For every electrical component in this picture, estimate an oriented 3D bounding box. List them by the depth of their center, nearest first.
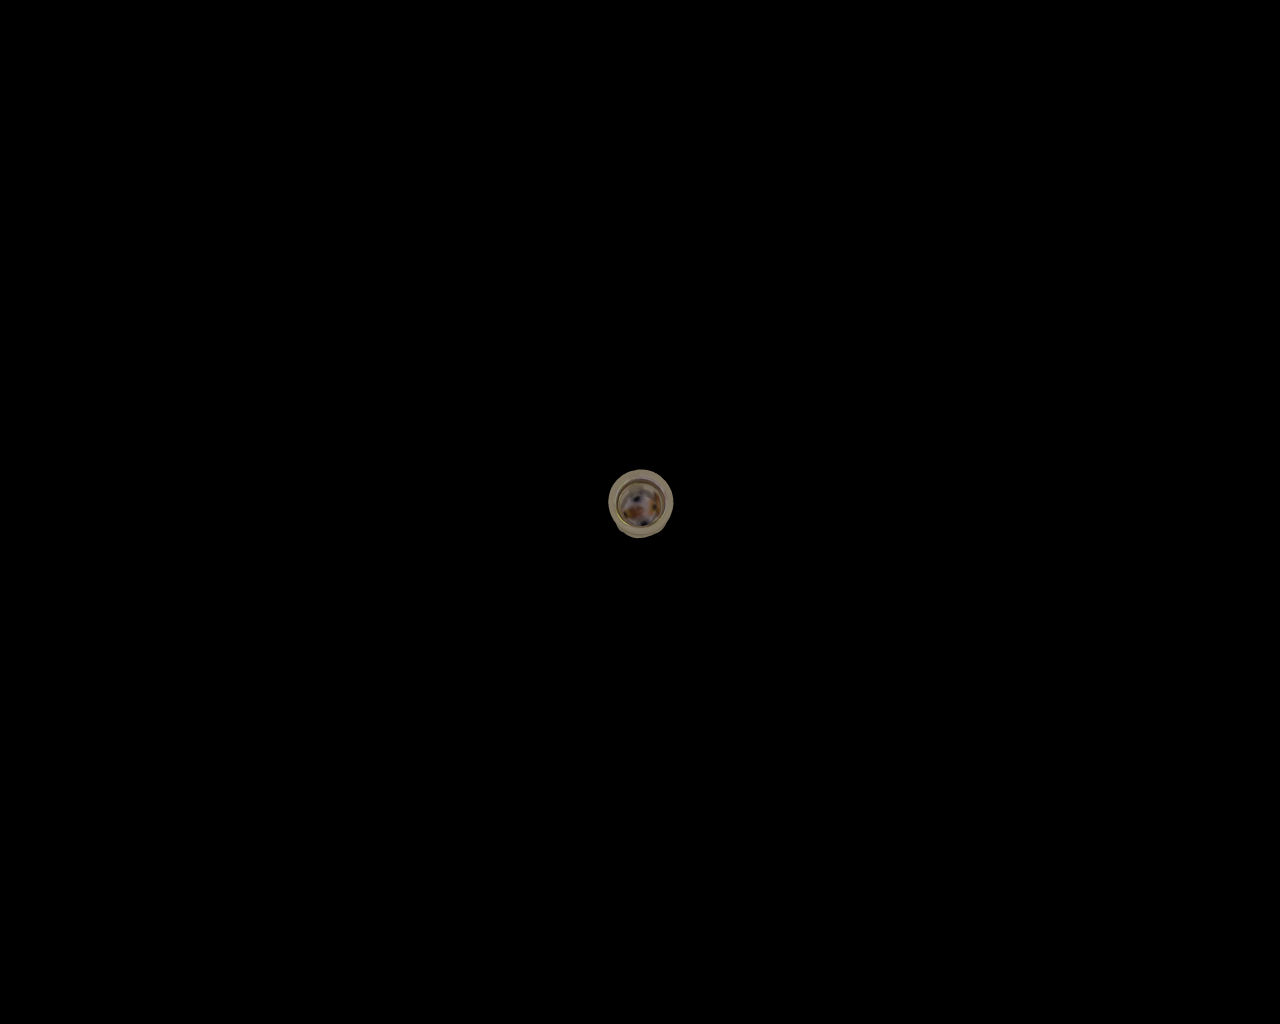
[{"bbox_3d":[0.001,-0.003,0.650,0.040,0.040,0.046,0,-12,0],"label":"electrical component"}]
